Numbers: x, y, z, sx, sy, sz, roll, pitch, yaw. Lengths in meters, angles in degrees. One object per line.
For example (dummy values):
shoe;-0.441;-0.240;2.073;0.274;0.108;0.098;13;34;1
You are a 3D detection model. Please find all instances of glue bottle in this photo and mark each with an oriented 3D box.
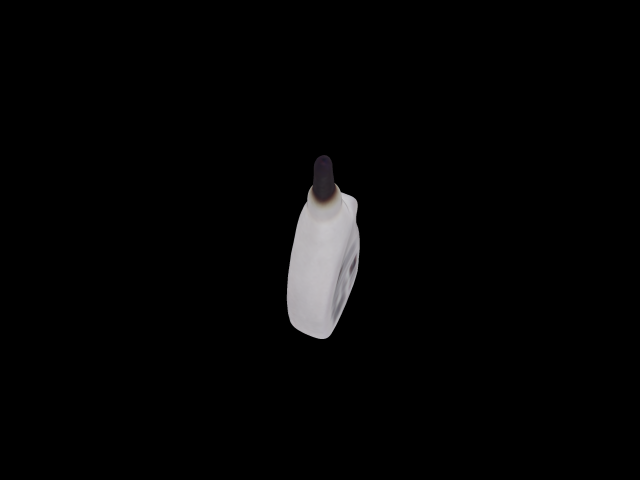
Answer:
glue bottle;0.004;0.001;0.400;0.037;0.173;0.078;20;59;13
